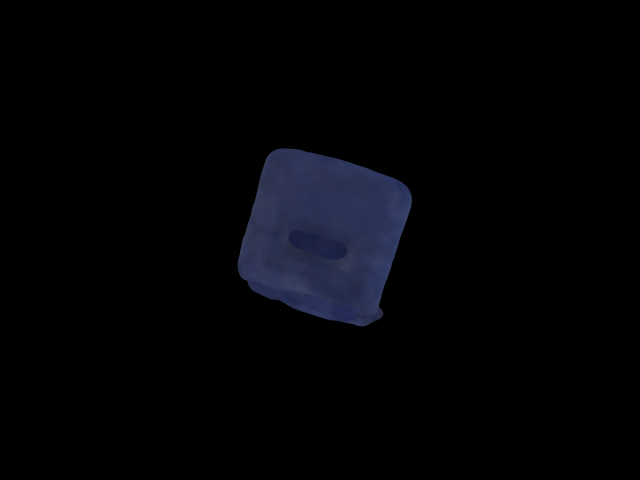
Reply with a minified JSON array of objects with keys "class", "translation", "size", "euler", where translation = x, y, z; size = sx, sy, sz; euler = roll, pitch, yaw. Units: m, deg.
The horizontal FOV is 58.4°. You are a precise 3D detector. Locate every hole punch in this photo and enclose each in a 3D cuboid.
[{"class":"hole punch","translation":[0.004,0.001,0.400],"size":[0.108,0.091,0.101],"euler":[17,75,5]}]
